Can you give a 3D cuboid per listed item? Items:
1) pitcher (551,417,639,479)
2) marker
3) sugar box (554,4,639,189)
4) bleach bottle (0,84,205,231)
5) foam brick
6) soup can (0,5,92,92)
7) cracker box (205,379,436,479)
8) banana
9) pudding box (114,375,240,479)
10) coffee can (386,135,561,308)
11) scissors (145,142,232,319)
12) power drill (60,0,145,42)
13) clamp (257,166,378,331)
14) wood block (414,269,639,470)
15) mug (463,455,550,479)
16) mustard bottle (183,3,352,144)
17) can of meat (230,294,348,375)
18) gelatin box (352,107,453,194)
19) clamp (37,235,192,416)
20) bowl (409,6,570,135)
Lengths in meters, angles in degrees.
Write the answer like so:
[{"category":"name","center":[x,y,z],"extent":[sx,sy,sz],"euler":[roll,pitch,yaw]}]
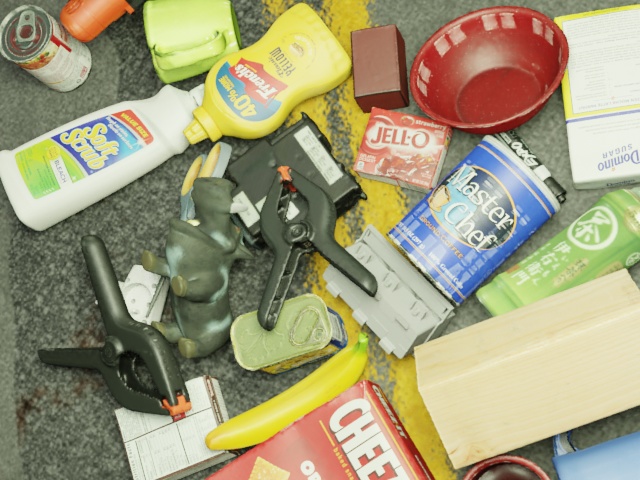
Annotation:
[{"category":"pitcher","center":[0.331,0.204,0.934],"extent":[0.243,0.145,0.149],"euler":[-23,108,6]},{"category":"marker","center":[0.210,-0.084,1.090],"extent":[0.020,0.020,0.121],"euler":[-38,70,5]},{"category":"sugar box","center":[0.291,-0.142,1.068],"extent":[0.093,0.048,0.176],"euler":[-6,79,16]},{"category":"bleach bottle","center":[-0.235,-0.110,1.204],"extent":[0.251,0.068,0.102],"euler":[-28,71,6]},{"category":"foam brick","center":[0.063,-0.183,1.138],"extent":[0.051,0.053,0.078],"euler":[-6,75,15]},{"category":"soup can","center":[-0.315,-0.219,1.230],"extent":[0.068,0.102,0.068],"euler":[-4,76,15]},{"category":"cracker box","center":[0.002,0.261,1.042],"extent":[0.214,0.072,0.164],"euler":[-33,71,6]},{"category":"banana","center":[-0.024,0.158,1.076],"extent":[0.198,0.069,0.037],"euler":[-36,47,6]},{"category":"pudding box","center":[-0.151,0.202,1.118],"extent":[0.113,0.039,0.090],"euler":[-23,72,12]},{"category":"coffee can","center":[0.150,-0.018,1.048],"extent":[0.140,0.102,0.103],"euler":[-44,70,2]},{"category":"scissors","center":[-0.151,-0.016,1.154],"extent":[0.016,0.096,0.202],"euler":[27,91,-23]},{"category":"power drill","center":[-0.237,-0.327,1.218],"extent":[0.184,0.057,0.188],"euler":[-40,43,2]},{"category":"clamp","center":[-0.007,0.001,1.049],"extent":[0.120,0.039,0.171],"euler":[-8,65,8]},{"category":"wood block","center":[0.198,0.115,0.956],"extent":[0.206,0.090,0.091],"euler":[-22,108,10]},{"category":"mug","center":[0.172,0.237,0.992],"extent":[0.093,0.081,0.117],"euler":[-34,70,8]},{"category":"mustard bottle","center":[-0.066,-0.166,1.154],"extent":[0.191,0.058,0.096],"euler":[-36,82,-4]},{"category":"can of meat","center":[-0.028,0.099,1.082],"extent":[0.102,0.084,0.057],"euler":[-19,73,11]},{"category":"gelatin box","center":[0.087,-0.095,1.123],"extent":[0.089,0.030,0.073],"euler":[15,82,19]},{"category":"clamp","center":[-0.215,0.119,1.115],"extent":[0.210,0.036,0.165],"euler":[45,119,24]},{"category":"bowl","center":[0.175,-0.161,1.084],"extent":[0.162,0.055,0.162],"euler":[-12,53,15]}]
